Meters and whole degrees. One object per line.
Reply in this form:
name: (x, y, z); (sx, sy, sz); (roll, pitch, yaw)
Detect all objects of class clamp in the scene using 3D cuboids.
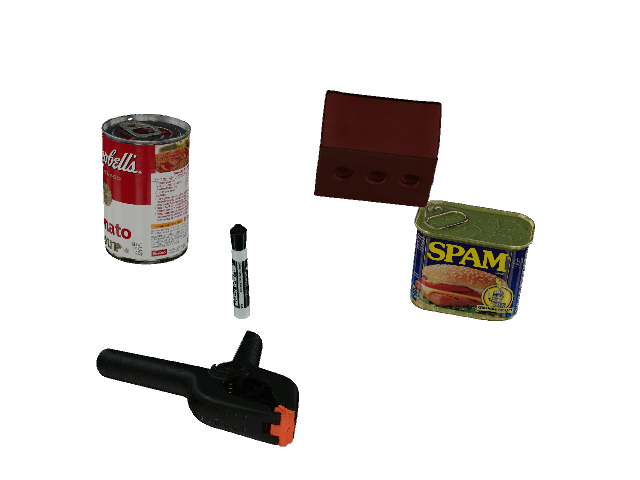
clamp: (-0.075, 0.123, 0.926); (0.164, 0.036, 0.210); (-8, 18, -39)

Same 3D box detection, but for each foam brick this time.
foam brick: (0.038, -0.060, 0.706); (0.078, 0.051, 0.053); (6, -37, -1)

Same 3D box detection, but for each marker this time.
marker: (-0.091, 0.035, 1.205); (0.020, 0.121, 0.020); (0, 32, 0)

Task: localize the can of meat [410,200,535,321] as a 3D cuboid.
can of meat: (0.131, 0.019, 0.939); (0.102, 0.084, 0.057); (10, 33, 11)

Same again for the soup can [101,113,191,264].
soup can: (-0.136, -0.041, 0.835); (0.068, 0.102, 0.068); (3, 24, -2)
